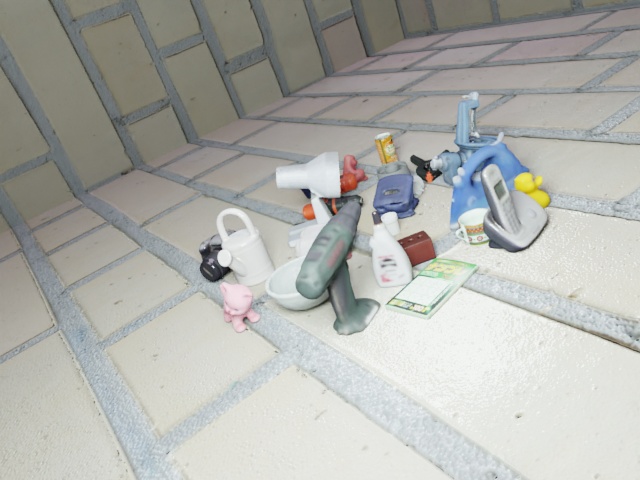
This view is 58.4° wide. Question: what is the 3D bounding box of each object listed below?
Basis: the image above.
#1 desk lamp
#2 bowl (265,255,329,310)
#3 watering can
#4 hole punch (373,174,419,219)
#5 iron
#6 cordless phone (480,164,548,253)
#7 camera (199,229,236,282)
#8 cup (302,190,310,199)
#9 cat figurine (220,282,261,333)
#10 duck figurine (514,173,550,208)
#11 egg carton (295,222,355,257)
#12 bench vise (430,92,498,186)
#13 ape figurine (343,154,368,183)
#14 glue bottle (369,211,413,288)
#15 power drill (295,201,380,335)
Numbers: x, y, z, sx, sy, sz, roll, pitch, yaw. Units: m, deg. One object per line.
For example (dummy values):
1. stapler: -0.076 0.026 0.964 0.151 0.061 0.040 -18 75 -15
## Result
1. desk lamp: -0.020 -0.114 1.511 0.203 0.214 0.118 -18 25 6
2. bowl: -0.030 0.102 1.244 0.167 0.075 0.167 -17 25 8
3. watering can: -0.191 0.013 1.406 0.101 0.194 0.172 -18 25 5
4. hole punch: 0.196 -0.113 1.489 0.108 0.091 0.101 -5 29 30
5. iron: 0.377 -0.144 1.351 0.259 0.142 0.118 -35 28 -28
6. cordless phone: 0.386 -0.083 1.166 0.093 0.185 0.148 4 35 43
7. camera: -0.273 0.041 1.526 0.142 0.101 0.137 -3 30 34
8. cup: -0.019 -0.185 1.800 0.117 0.095 0.091 -19 25 3
9. cat figurine: -0.184 0.132 1.249 0.067 0.118 0.127 -32 27 -22
10. duck figurine: 0.457 -0.107 1.281 0.104 0.086 0.077 -22 25 -2
11. egg carton: 0.013 0.005 1.416 0.150 0.069 0.107 -12 26 19
12. bench vise: 0.382 -0.257 1.487 0.208 0.220 0.121 -35 28 -28
13. ape figurine: 0.101 -0.224 1.791 0.076 0.092 0.077 -19 25 3
14. glue bottle: 0.134 0.017 1.172 0.078 0.173 0.037 -12 26 19
15. power drill: 0.043 0.064 1.102 0.075 0.209 0.230 -2 30 35
